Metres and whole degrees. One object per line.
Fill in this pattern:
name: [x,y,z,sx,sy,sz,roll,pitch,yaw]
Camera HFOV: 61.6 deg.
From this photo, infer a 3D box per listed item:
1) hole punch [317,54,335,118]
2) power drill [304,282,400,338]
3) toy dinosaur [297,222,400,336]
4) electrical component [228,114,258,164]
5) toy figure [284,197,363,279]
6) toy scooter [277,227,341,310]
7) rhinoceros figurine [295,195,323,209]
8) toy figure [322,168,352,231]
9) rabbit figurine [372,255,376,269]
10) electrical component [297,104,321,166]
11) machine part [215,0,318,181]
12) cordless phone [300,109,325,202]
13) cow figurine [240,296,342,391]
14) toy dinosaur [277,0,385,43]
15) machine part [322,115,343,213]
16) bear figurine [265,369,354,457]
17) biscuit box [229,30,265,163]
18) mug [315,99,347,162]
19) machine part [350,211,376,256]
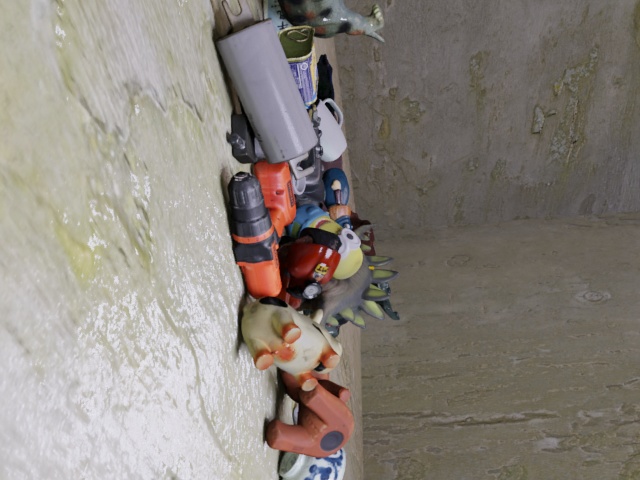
hole punch: [-0.028,-0.293,1.089,0.092,0.116,0.142,-104,-171,-83]
power drill: [0.061,0.167,1.148,0.086,0.207,0.232,38,34,-50]
toy dinosaur: [0.045,0.062,1.034,0.471,0.199,0.105,-73,-176,-56]
electrical component: [-0.103,-0.138,0.725,0.094,0.021,0.063,33,52,-78]
toy figure: [0.001,-0.005,0.937,0.082,0.180,0.089,-47,145,-12]
toy scooter: [-0.035,0.055,0.827,0.184,0.075,0.135,-11,-120,62]
rhinoceros figurine: [-0.038,-0.142,1.094,0.112,0.073,0.190,57,30,-53]
toy figure: [0.034,-0.066,1.054,0.064,0.058,0.154,32,46,-53]
rabbit figurine: [0.040,0.082,1.316,0.163,0.173,0.121,37,-25,32]
electrical component: [-0.024,-0.160,0.802,0.102,0.045,0.078,-75,159,-68]
machine part: [-0.067,-0.189,0.694,0.079,0.079,0.243,-80,152,-62]
cordless phone: [-0.025,-0.147,0.969,0.184,0.089,0.146,27,58,-69]
cow figurine: [-0.035,0.134,0.731,0.194,0.085,0.127,39,8,-47]
toy dinosaur: [-0.009,-0.409,0.878,0.404,0.192,0.131,50,30,-64]
machine part: [0.004,-0.181,1.269,0.200,0.087,0.201,88,-5,-64]
bear figurine: [-0.024,0.237,0.842,0.131,0.120,0.196,36,10,-31]
biscuit box: [-0.083,-0.210,0.785,0.063,0.059,0.202,-84,168,-51]
mug: [0.006,-0.211,1.035,0.107,0.081,0.109,50,60,-26]
machine part: [0.045,0.011,1.260,0.056,0.179,0.179,71,16,-50]
